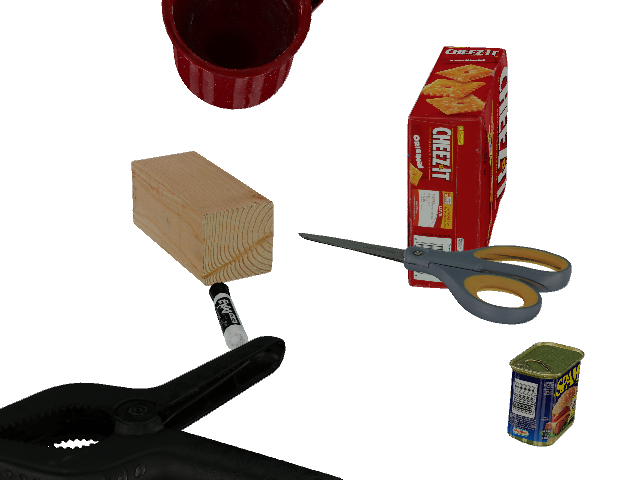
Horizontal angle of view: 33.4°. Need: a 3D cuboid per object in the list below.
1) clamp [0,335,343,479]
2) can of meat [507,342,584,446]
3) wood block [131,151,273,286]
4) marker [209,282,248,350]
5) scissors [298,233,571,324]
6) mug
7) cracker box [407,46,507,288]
[{"bbox_3d":[-0.097,0.103,0.592,0.210,0.036,0.164,-1,24,-9],"label":"clamp"},{"bbox_3d":[0.243,0.166,1.158,0.058,0.084,0.101,11,17,31],"label":"can of meat"},{"bbox_3d":[-0.145,-0.031,1.282,0.090,0.090,0.206,-12,27,-30],"label":"wood block"},{"bbox_3d":[-0.083,0.065,0.949,0.020,0.020,0.121,0,18,-13],"label":"marker"},{"bbox_3d":[0.074,0.024,0.753,0.202,0.016,0.096,3,29,11],"label":"scissors"},{"bbox_3d":[-0.046,-0.142,0.701,0.117,0.093,0.081,-33,-7,-12],"label":"mug"},{"bbox_3d":[0.133,-0.074,1.000,0.072,0.164,0.213,4,27,15],"label":"cracker box"}]
